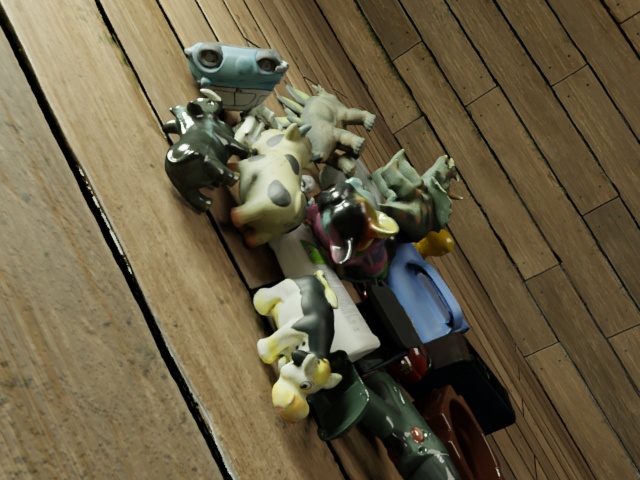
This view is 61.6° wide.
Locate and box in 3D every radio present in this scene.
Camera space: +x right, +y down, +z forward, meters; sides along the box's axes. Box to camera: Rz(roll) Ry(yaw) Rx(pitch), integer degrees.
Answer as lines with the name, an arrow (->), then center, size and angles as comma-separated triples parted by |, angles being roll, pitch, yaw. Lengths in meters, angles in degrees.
radio -> 0.257, 0.276, 0.994 | 0.229, 0.131, 0.073 | 48, 23, -29

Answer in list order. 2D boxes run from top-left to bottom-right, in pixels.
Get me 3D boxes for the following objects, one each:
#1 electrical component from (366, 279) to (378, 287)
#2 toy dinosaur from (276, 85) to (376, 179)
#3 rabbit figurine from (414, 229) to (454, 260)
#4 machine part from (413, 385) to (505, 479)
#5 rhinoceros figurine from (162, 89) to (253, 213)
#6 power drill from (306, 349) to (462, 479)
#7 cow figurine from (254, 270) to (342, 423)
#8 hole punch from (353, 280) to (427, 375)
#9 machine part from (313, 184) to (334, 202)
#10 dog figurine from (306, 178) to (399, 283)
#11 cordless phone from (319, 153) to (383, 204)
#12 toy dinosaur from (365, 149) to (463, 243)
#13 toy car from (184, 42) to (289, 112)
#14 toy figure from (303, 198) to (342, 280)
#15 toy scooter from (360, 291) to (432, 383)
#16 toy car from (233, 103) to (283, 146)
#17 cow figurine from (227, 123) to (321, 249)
electrical component -> 0.098, 0.078, 1.028 | 0.094, 0.021, 0.063 | 23, 55, -84
toy dinosaur -> 0.007, -0.240, 1.088 | 0.199, 0.105, 0.471 | 24, 26, -3
rabbit figurine -> 0.231, 0.024, 1.264 | 0.121, 0.173, 0.162 | 39, 31, -38
machine part -> 0.210, 0.346, 0.836 | 0.201, 0.087, 0.201 | 59, 18, 6
rhinoceros figurine -> -0.149, -0.118, 0.673 | 0.112, 0.073, 0.190 | 37, 28, -25
power drill -> 0.082, 0.227, 0.637 | 0.207, 0.086, 0.232 | 35, 12, -33
cow figurine -> -0.015, 0.114, 0.599 | 0.068, 0.098, 0.167 | 50, 19, -44
hole punch -> 0.089, 0.137, 0.827 | 0.142, 0.092, 0.115 | 58, 20, 22
machine part -> 0.043, -0.018, 0.988 | 0.179, 0.056, 0.179 | 38, 36, -35
dog figurine -> 0.054, 0.001, 0.742 | 0.191, 0.108, 0.219 | 61, 1, -17
cordless phone -> 0.044, -0.089, 1.127 | 0.146, 0.089, 0.184 | 56, 37, -9
toy dinosaur -> 0.171, -0.061, 1.048 | 0.192, 0.131, 0.405 | 46, 34, -3
toy car -> -0.133, -0.258, 0.859 | 0.109, 0.162, 0.102 | -94, -168, -67
toy figure -> 0.000, -0.004, 0.874 | 0.154, 0.064, 0.058 | 50, 13, -16
toy scooter -> 0.120, 0.154, 0.925 | 0.135, 0.075, 0.184 | 42, 22, -40
toy car -> -0.103, -0.183, 0.903 | 0.073, 0.056, 0.202 | 51, 20, -22
cow figurine -> -0.059, -0.088, 0.742 | 0.195, 0.127, 0.085 | -100, 173, -45
